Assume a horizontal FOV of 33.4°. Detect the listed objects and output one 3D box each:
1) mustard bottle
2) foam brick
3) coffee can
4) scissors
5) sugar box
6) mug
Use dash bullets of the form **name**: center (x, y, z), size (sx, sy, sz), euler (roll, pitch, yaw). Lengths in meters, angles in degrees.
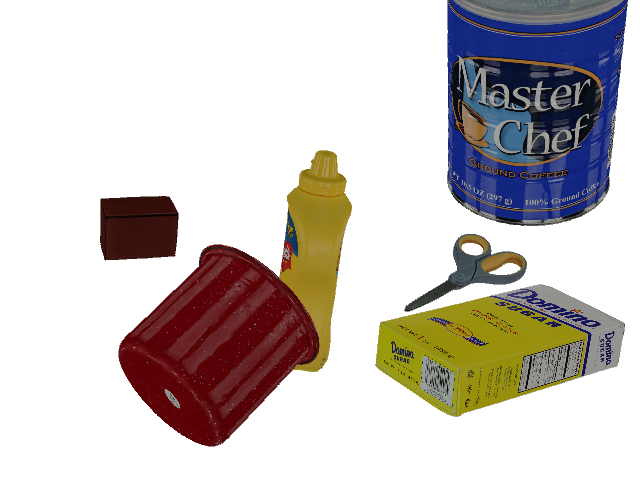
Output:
- **mustard bottle**: center (-0.008, 0.013, 0.951), size (0.058, 0.192, 0.096), euler (7, 20, -6)
- **foam brick**: center (-0.195, -0.014, 1.144), size (0.078, 0.051, 0.053), euler (-3, 24, -16)
- **coffee can**: center (0.126, -0.095, 0.637), size (0.103, 0.140, 0.103), euler (-4, 37, 3)
- **scissors**: center (0.150, 0.033, 1.222), size (0.201, 0.016, 0.096), euler (-11, 40, -33)
- **sugar box**: center (0.140, 0.080, 0.823), size (0.175, 0.048, 0.093), euler (-13, 27, -33)
- **mug**: center (-0.067, 0.066, 0.626), size (0.081, 0.093, 0.117), euler (-45, 11, -29)
